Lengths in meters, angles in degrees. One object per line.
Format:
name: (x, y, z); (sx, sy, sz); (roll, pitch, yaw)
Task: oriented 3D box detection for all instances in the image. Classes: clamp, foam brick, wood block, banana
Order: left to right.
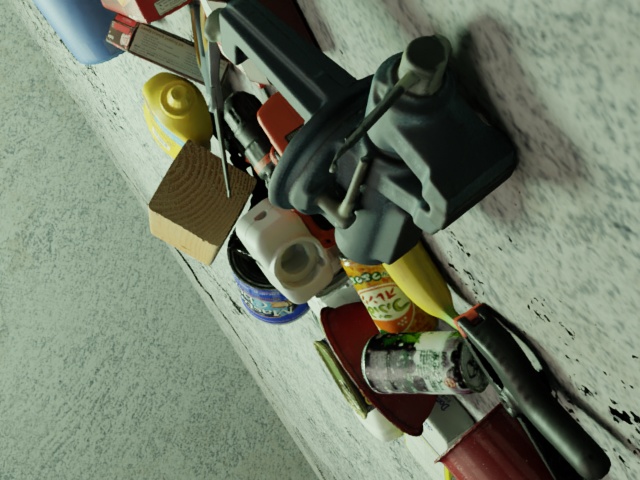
wood block: (-0.140, -0.038, 1.243); (0.091, 0.090, 0.206); (30, 170, -4)
clamp: (-0.079, -0.085, 1.249); (0.164, 0.036, 0.210); (58, 172, -13)
foam brick: (-0.045, -0.170, 0.848); (0.078, 0.051, 0.053); (61, 166, -25)
banana: (0.064, -0.011, 0.890); (0.198, 0.037, 0.070); (58, 153, -13)
clamp: (0.165, 0.124, 0.831); (0.171, 0.039, 0.120); (54, 167, 9)

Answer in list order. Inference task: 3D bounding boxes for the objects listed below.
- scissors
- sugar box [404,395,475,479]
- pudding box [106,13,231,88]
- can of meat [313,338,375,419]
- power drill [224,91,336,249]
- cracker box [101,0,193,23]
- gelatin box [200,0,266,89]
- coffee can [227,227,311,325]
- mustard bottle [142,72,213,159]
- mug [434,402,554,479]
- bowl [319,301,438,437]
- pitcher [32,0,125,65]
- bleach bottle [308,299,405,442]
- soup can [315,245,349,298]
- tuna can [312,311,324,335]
scissors: (-0.100, -0.150, 1.035); (0.096, 0.016, 0.202); (118, 142, -64)
sugar box: (0.133, 0.217, 1.201); (0.093, 0.048, 0.176); (49, 163, 30)
pudding box: (-0.162, -0.200, 1.134); (0.113, 0.039, 0.090); (18, -171, -29)
can of meat: (0.054, 0.133, 1.187); (0.102, 0.084, 0.057); (61, 168, -21)
power drill: (-0.026, -0.083, 1.001); (0.184, 0.057, 0.188); (52, 171, 3)
cracker box: (-0.218, -0.329, 1.063); (0.164, 0.072, 0.213); (35, 155, 58)
gelatin box: (-0.071, -0.189, 0.955); (0.073, 0.030, 0.089); (44, 164, 40)
coffee can: (-0.057, 0.037, 1.318); (0.103, 0.102, 0.140); (52, 169, 19)
mustard bottle: (-0.163, -0.144, 1.224); (0.096, 0.058, 0.192); (51, 170, 0)
mug: (0.164, 0.192, 0.931); (0.081, 0.093, 0.117); (48, -163, 13)
bowl: (0.071, 0.116, 1.069); (0.162, 0.055, 0.162); (48, -168, -14)
pitcher: (-0.313, -0.338, 1.290); (0.149, 0.145, 0.242); (-88, -27, -54)
bleach bottle: (0.041, 0.120, 1.263); (0.103, 0.068, 0.251); (39, 157, 54)
soup can: (-0.007, 0.001, 1.121); (0.102, 0.068, 0.068); (53, 168, 12)
tuna can: (0.026, 0.113, 1.370); (0.086, 0.033, 0.086); (53, 168, 16)
